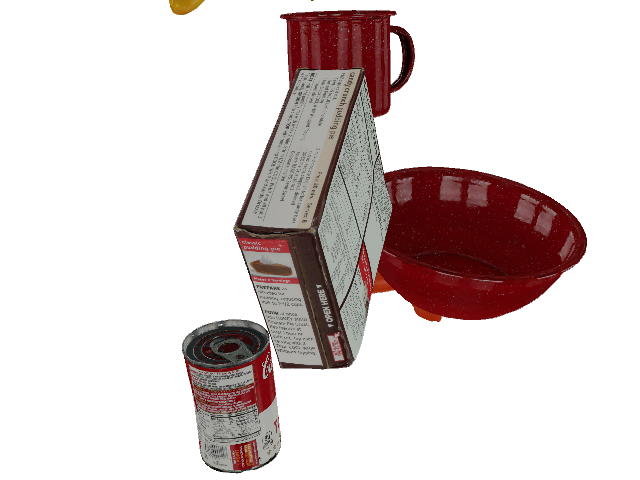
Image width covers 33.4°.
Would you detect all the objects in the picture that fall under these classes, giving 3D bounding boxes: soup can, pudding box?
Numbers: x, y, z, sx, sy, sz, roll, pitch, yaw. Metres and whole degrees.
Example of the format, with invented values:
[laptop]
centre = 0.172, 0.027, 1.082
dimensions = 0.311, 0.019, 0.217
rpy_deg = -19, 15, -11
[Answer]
[soup can]
centre = -0.068, 0.123, 0.840
dimensions = 0.068, 0.102, 0.068
rpy_deg = -5, 25, 2
[pudding box]
centre = 0.001, -0.011, 0.487
dimensions = 0.039, 0.090, 0.113
rpy_deg = -1, 44, 16

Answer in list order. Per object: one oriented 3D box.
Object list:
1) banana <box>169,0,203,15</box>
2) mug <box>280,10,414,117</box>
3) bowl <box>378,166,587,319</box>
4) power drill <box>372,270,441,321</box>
[banana]
centre = -0.080, -0.253, 1.012
dimensions = 0.197, 0.070, 0.037
rpy_deg = -22, -27, -46
[mug]
centre = 0.026, -0.144, 0.865
dimensions = 0.117, 0.081, 0.093
rpy_deg = -10, 17, -30
[bowl]
centre = 0.097, 0.007, 0.734
dimensions = 0.162, 0.055, 0.162
rpy_deg = 5, 29, -3
[power drill]
centre = 0.045, 0.061, 1.242
dimensions = 0.187, 0.057, 0.184
rpy_deg = -1, 28, 2
